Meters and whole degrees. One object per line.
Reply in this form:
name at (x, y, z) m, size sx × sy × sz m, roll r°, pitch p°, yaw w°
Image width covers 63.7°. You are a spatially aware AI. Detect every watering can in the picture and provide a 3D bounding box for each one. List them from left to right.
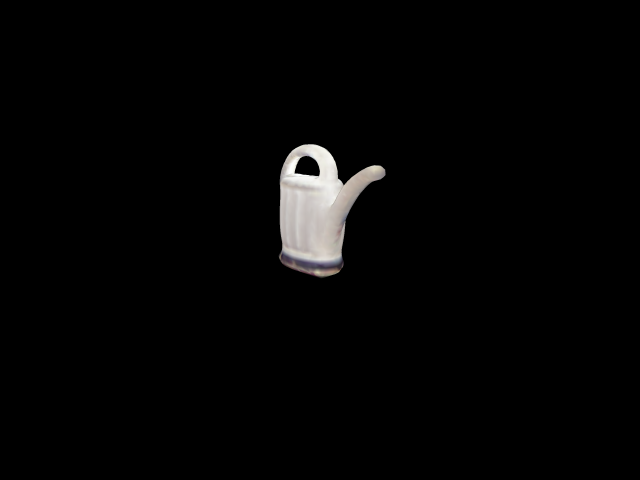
watering can at (0.003, -0.043, 0.850) m, size 0.104 × 0.222 × 0.350 m, roll -5°, pitch 13°, yaw -24°
